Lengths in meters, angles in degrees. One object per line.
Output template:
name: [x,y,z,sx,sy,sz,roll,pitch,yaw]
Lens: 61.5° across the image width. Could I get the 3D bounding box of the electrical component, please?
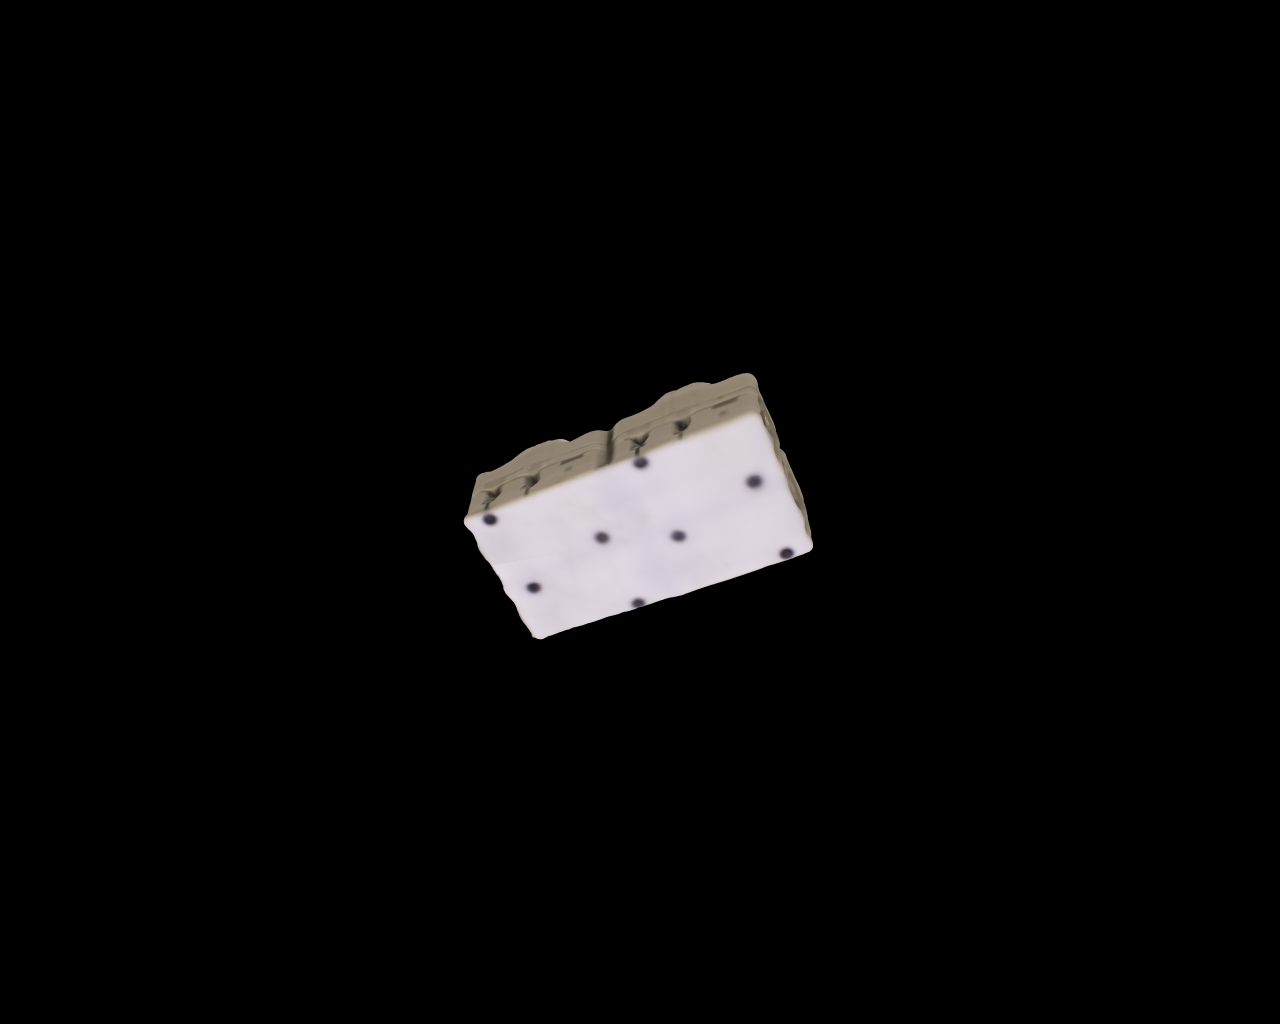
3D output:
electrical component: [0.001,-0.003,0.650,0.186,0.105,0.060,-20,31,13]
